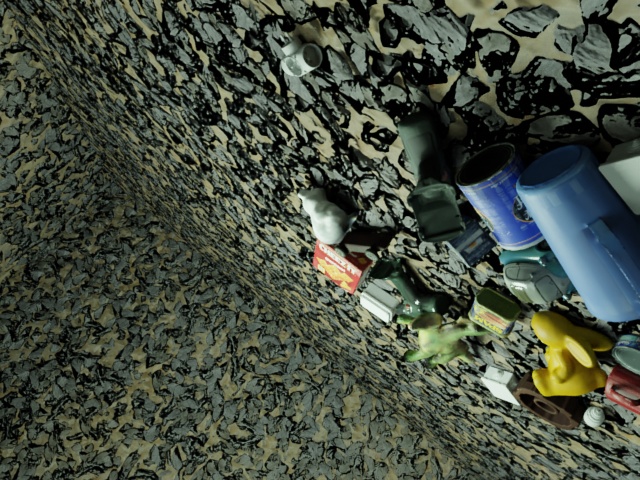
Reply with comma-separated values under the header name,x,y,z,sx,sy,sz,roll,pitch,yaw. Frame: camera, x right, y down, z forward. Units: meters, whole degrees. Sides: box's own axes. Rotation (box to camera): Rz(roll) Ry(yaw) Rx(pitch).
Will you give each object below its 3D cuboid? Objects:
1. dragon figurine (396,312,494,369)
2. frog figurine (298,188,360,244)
name,x,y,z,sx,sy,sz,roll,pitch,yaw
dragon figurine,0.352,0.254,1.314,0.407,0.124,0.240,20,152,-33
frog figurine,0.004,-0.067,1.328,0.159,0.123,0.137,30,179,-3
